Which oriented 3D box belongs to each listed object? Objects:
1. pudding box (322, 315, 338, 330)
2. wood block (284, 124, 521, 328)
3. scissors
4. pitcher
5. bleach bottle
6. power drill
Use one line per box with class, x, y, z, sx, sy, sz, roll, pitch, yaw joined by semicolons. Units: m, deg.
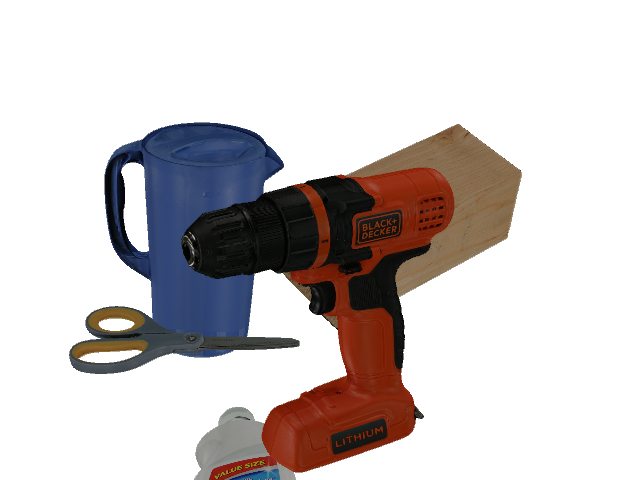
pudding box;0.062;0.050;1.213;0.039;0.090;0.113;44;36;15
wood block;0.074;-0.016;0.981;0.205;0.090;0.091;-26;50;-27
scissors;-0.128;0.083;0.974;0.201;0.016;0.096;-8;34;-16
pitcher;-0.139;0.000;1.164;0.149;0.243;0.144;25;32;36
bleach bottle;-0.062;0.209;0.771;0.102;0.068;0.251;-5;29;-5
power drill;0.001;0.051;0.679;0.184;0.188;0.057;-12;27;-27
